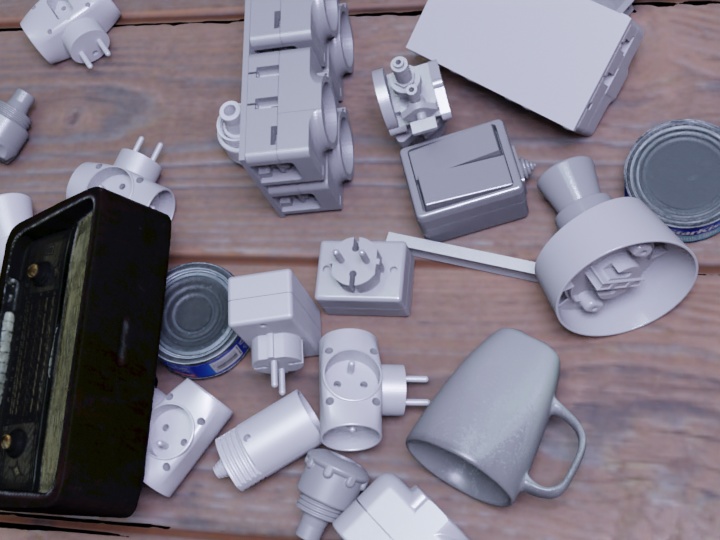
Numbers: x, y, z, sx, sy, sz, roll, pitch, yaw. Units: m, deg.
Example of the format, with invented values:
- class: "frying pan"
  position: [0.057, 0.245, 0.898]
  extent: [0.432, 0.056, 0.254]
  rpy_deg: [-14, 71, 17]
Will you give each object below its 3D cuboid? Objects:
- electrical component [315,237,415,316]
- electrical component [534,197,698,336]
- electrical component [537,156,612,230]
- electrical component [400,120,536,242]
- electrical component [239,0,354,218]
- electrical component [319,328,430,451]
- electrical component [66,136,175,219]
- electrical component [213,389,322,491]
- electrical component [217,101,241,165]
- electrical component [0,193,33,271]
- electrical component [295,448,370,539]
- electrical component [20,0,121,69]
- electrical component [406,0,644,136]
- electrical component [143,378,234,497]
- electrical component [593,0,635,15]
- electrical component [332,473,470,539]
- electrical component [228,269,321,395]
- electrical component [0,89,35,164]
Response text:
- class: "electrical component"
  position: [0.000, 0.000, 0.787]
  extent: [0.066, 0.076, 0.047]
  rpy_deg: [1, 70, 14]
- class: "electrical component"
  position: [0.173, -0.001, 0.737]
  extent: [0.099, 0.099, 0.064]
  rpy_deg: [-30, 60, 1]
- class: "electrical component"
  position: [0.160, -0.048, 0.784]
  extent: [0.045, 0.045, 0.055]
  rpy_deg: [-23, 67, 4]
- class: "electrical component"
  position: [0.084, -0.068, 0.801]
  extent: [0.096, 0.061, 0.061]
  rpy_deg: [-16, 67, 7]
- class: "electrical component"
  position: [-0.046, -0.149, 0.838]
  extent: [0.060, 0.105, 0.186]
  rpy_deg: [-5, 69, 12]
- class: "electrical component"
  position: [0.011, 0.085, 0.768]
  extent: [0.079, 0.044, 0.077]
  rpy_deg: [2, 55, -6]
- class: "electrical component"
  position: [-0.187, -0.072, 0.876]
  extent: [0.077, 0.044, 0.079]
  rpy_deg: [19, 76, 19]
- class: "electrical component"
  position: [-0.069, 0.125, 0.775]
  extent: [0.081, 0.043, 0.043]
  rpy_deg: [-31, 66, 0]
- class: "electrical component"
  position: [-0.094, -0.113, 0.860]
  extent: [0.043, 0.062, 0.043]
  rpy_deg: [-5, 69, 12]
- class: "electrical component"
  position: [-0.285, -0.025, 0.885]
  extent: [0.044, 0.044, 0.065]
  rpy_deg: [-22, 72, 5]
- class: "electrical component"
  position: [-0.025, 0.159, 0.752]
  extent: [0.048, 0.048, 0.062]
  rpy_deg: [23, 86, 20]
- class: "electrical component"
  position: [-0.245, -0.208, 0.942]
  extent: [0.077, 0.043, 0.079]
  rpy_deg: [-36, 66, -1]
- class: "electrical component"
  position: [0.126, -0.174, 0.819]
  extent: [0.150, 0.062, 0.089]
  rpy_deg: [31, 104, 22]
- class: "electrical component"
  position: [-0.147, 0.114, 0.798]
  extent: [0.079, 0.044, 0.077]
  rpy_deg: [33, 81, 23]
- class: "electrical component"
  position: [0.178, -0.225, 0.831]
  extent: [0.064, 0.081, 0.042]
  rpy_deg: [6, 43, 43]
- class: "electrical component"
  position: [0.036, 0.185, 0.722]
  extent: [0.059, 0.053, 0.095]
  rpy_deg: [-44, 67, -5]
- class: "electrical component"
  position: [-0.060, 0.052, 0.777]
  extent: [0.047, 0.083, 0.075]
  rpy_deg: [-8, 66, 10]
- class: "electrical component"
  position: [-0.304, -0.126, 0.926]
  extent: [0.043, 0.043, 0.062]
  rpy_deg: [24, 76, 20]
